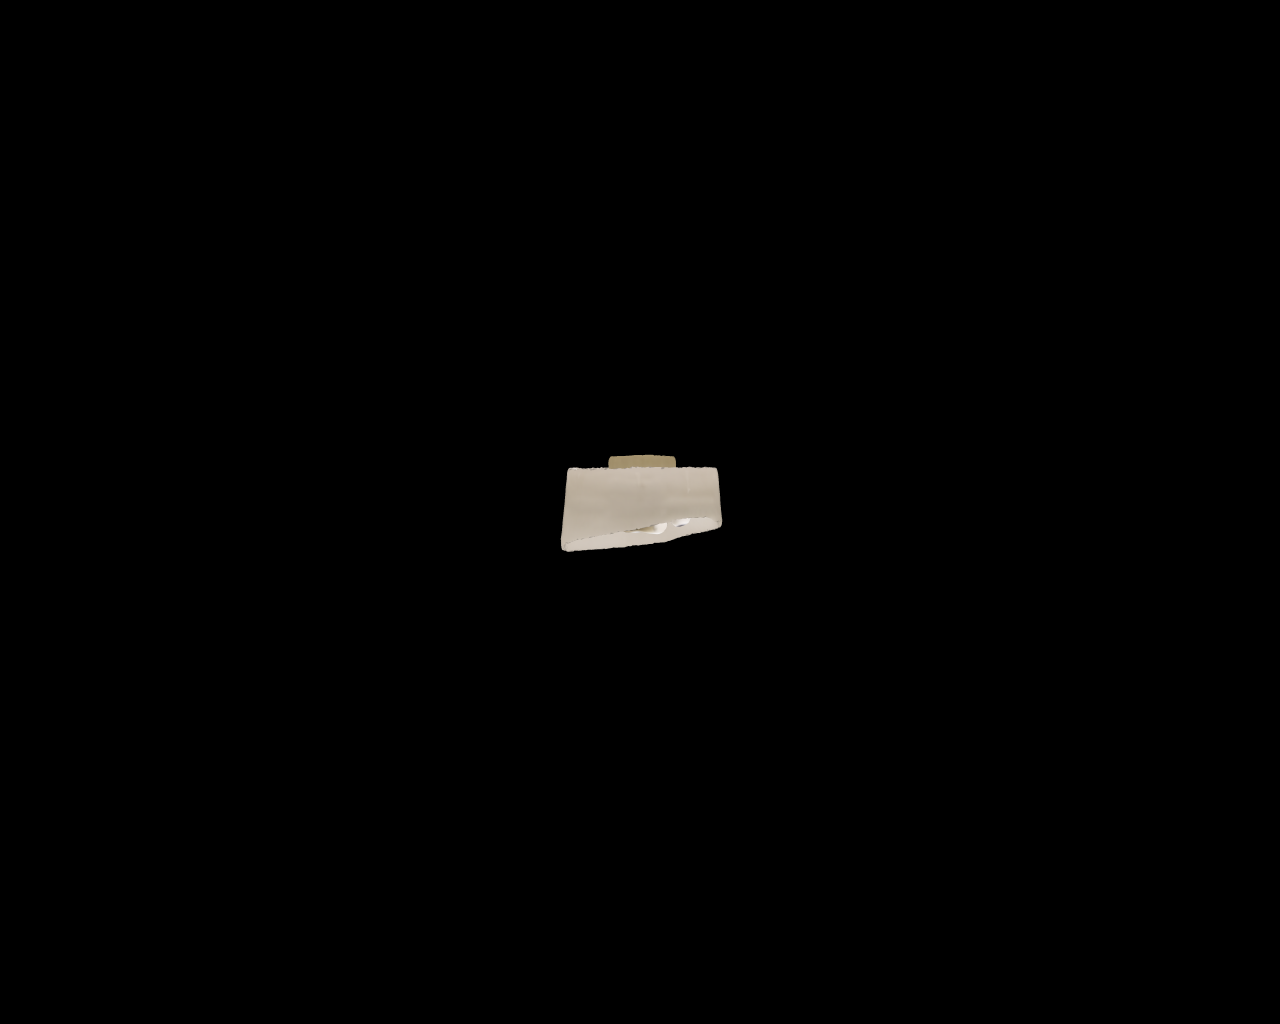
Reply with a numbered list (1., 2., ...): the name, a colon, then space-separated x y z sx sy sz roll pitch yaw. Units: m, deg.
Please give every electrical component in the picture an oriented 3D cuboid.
1. electrical component: 0.001 -0.003 0.650 0.099 0.064 0.099 0 3 0
